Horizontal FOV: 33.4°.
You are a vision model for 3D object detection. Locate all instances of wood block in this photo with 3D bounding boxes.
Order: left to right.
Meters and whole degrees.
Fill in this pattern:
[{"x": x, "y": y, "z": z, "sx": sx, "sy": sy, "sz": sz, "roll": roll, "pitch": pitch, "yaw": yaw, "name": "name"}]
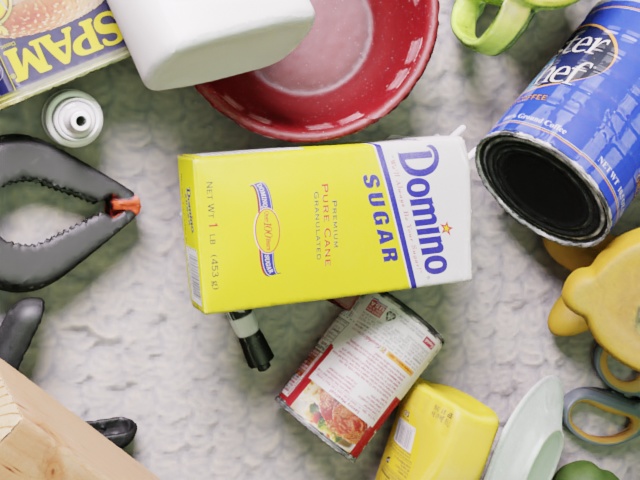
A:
[{"x": -0.143, "y": 0.169, "z": 0.626, "sx": 0.090, "sy": 0.091, "sz": 0.206, "roll": -46, "pitch": 125, "yaw": -5, "name": "wood block"}]

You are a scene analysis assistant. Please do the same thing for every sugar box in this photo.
[{"x": 0.006, "y": -0.012, "z": 0.646, "sx": 0.176, "sy": 0.048, "sz": 0.093, "roll": -7, "pitch": 99, "yaw": -18, "name": "sugar box"}]

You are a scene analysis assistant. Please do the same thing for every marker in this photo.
[{"x": -0.059, "y": 0.033, "z": 0.700, "sx": 0.020, "sy": 0.020, "sz": 0.121, "roll": -27, "pitch": 106, "yaw": -14, "name": "marker"}]

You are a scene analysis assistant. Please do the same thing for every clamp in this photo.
[{"x": -0.212, "y": -0.004, "z": 0.628, "sx": 0.209, "sy": 0.036, "sz": 0.164, "roll": 3, "pitch": 89, "yaw": -22, "name": "clamp"}, {"x": -0.209, "y": 0.114, "z": 0.648, "sx": 0.171, "sy": 0.039, "sz": 0.120, "roll": -28, "pitch": 109, "yaw": -16, "name": "clamp"}]

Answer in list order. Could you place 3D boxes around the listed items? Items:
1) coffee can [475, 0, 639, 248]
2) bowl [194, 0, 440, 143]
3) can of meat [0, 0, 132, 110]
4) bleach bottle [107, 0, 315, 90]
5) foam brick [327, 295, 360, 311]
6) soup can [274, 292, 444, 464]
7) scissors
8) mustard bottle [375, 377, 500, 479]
[{"x": 0.185, "y": -0.080, "z": 0.710, "sx": 0.140, "sy": 0.103, "sz": 0.102, "roll": -48, "pitch": 110, "yaw": -20, "name": "coffee can"}, {"x": -0.010, "y": -0.138, "z": 0.658, "sx": 0.162, "sy": 0.055, "sz": 0.162, "roll": 0, "pitch": 89, "yaw": -1, "name": "bowl"}, {"x": -0.160, "y": -0.132, "z": 0.621, "sx": 0.102, "sy": 0.057, "sz": 0.084, "roll": -26, "pitch": 103, "yaw": -15, "name": "can of meat"}, {"x": -0.098, "y": -0.212, "z": 0.596, "sx": 0.102, "sy": 0.068, "sz": 0.251, "roll": -19, "pitch": 81, "yaw": -30, "name": "bleach bottle"}, {"x": -0.005, "y": 0.001, "z": 0.698, "sx": 0.078, "sy": 0.051, "sz": 0.053, "roll": 36, "pitch": 84, "yaw": -21, "name": "foam brick"}, {"x": 0.027, "y": 0.088, "z": 0.713, "sx": 0.068, "sy": 0.069, "sz": 0.102, "roll": 41, "pitch": 83, "yaw": -20, "name": "soup can"}, {"x": 0.277, "y": 0.126, "z": 0.835, "sx": 0.201, "sy": 0.016, "sz": 0.096, "roll": 8, "pitch": 96, "yaw": -21, "name": "scissors"}, {"x": 0.060, "y": 0.195, "z": 0.726, "sx": 0.058, "sy": 0.096, "sz": 0.191, "roll": 18, "pitch": 92, "yaw": -18, "name": "mustard bottle"}]
